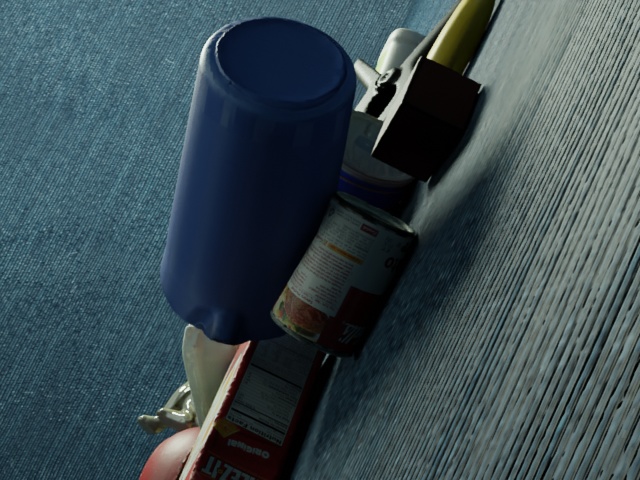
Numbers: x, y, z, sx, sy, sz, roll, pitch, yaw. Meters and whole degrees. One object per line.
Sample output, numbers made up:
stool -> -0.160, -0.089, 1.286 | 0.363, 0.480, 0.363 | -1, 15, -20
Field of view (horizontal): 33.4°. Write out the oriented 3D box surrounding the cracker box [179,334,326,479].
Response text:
cracker box -> -0.064, 0.170, 0.886 | 0.213, 0.072, 0.164 | -68, 4, -47

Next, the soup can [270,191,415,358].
soup can -> 0.016, 0.024, 0.768 | 0.102, 0.068, 0.068 | -63, 3, 9

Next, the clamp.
clamp -> 0.086, -0.162, 1.089 | 0.165, 0.036, 0.210 | -30, 28, 33

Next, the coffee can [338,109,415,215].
coffee can -> 0.014, -0.033, 0.961 | 0.140, 0.103, 0.102 | -61, 4, 34

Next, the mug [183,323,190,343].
mug -> -0.107, 0.103, 1.246 | 0.081, 0.093, 0.117 | -79, -7, -82

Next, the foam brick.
foam brick -> 0.080, -0.091, 0.821 | 0.078, 0.051, 0.053 | 121, 174, -59

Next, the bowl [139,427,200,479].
bowl -> -0.150, 0.263, 1.137 | 0.162, 0.055, 0.162 | 17, -90, -71

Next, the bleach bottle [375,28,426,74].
bleach bottle -> 0.062, -0.110, 1.212 | 0.103, 0.068, 0.250 | 121, 172, -71

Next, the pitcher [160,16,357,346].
pitcher -> -0.046, -0.051, 0.810 | 0.144, 0.149, 0.243 | -22, -33, -29

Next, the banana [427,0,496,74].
banana -> 0.107, -0.148, 0.981 | 0.198, 0.037, 0.069 | -62, 4, 22
